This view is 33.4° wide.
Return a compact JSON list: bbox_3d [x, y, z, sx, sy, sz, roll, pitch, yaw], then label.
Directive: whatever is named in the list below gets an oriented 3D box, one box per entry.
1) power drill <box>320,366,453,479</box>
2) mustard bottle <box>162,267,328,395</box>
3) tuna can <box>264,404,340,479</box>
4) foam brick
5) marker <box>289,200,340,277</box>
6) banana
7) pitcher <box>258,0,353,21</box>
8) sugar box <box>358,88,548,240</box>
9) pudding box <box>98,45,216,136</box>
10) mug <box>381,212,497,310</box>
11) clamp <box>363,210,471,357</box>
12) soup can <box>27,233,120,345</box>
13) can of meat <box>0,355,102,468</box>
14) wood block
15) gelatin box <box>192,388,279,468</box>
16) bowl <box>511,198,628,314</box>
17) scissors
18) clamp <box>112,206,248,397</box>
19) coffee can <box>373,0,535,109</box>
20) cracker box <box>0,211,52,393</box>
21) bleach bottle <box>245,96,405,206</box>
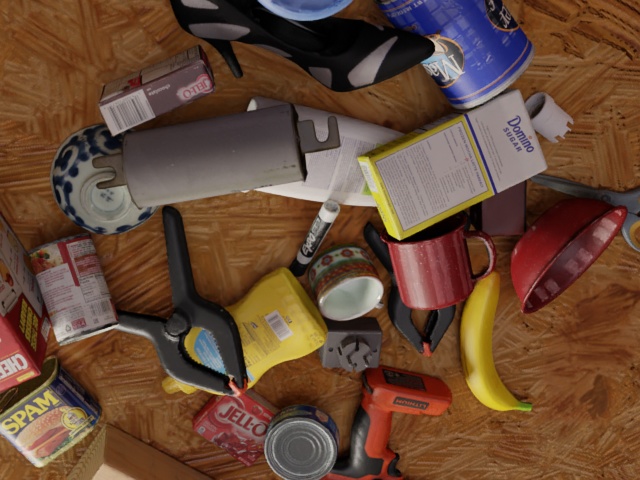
[{"bbox_3d":[0.091,0.251,1.271,0.184,0.057,0.188,14,108,-14],"label":"power drill"},{"bbox_3d":[-0.093,0.117,1.181,0.192,0.058,0.096,-32,102,11],"label":"mustard bottle"},{"bbox_3d":[-0.021,0.233,1.216,0.086,0.033,0.086,1,106,4],"label":"tuna can"},{"bbox_3d":[0.195,-0.048,1.173,0.051,0.053,0.078,-7,111,-7],"label":"foam brick"},{"bbox_3d":[-0.008,0.001,1.149,0.020,0.020,0.121,14,139,-14],"label":"marker"},{"bbox_3d":[0.196,0.128,1.253,0.069,0.037,0.198,-25,115,-17],"label":"banana"},{"bbox_3d":[-0.011,-0.275,0.946,0.149,0.243,0.145,-28,117,8],"label":"pitcher"},{"bbox_3d":[0.137,-0.080,1.098,0.176,0.048,0.093,-25,104,-10],"label":"sugar box"},{"bbox_3d":[-0.160,-0.150,1.055,0.113,0.090,0.039,-22,110,1],"label":"pudding box"},{"bbox_3d":[0.129,0.021,1.132,0.117,0.093,0.081,-8,110,19],"label":"mug"},{"bbox_3d":[0.104,0.048,1.205,0.120,0.039,0.171,3,104,-3],"label":"clamp"},{"bbox_3d":[-0.255,0.051,1.111,0.068,0.068,0.102,-19,87,-1],"label":"soup can"},{"bbox_3d":[-0.306,0.192,1.186,0.102,0.057,0.084,-35,115,6],"label":"can of meat"},{"bbox_3d":[-0.184,0.312,1.234,0.206,0.090,0.091,32,103,-19],"label":"wood block"},{"bbox_3d":[-0.093,0.212,1.241,0.089,0.030,0.073,39,100,-21],"label":"gelatin box"},{"bbox_3d":[0.262,0.006,1.176,0.162,0.162,0.055,-48,68,11],"label":"bowl"},{"bbox_3d":[0.328,-0.030,1.221,0.201,0.016,0.096,0,111,-9],"label":"scissors"},{"bbox_3d":[-0.161,0.092,1.144,0.165,0.036,0.210,-38,86,11],"label":"clamp"},{"bbox_3d":[0.135,-0.217,1.069,0.103,0.103,0.140,-38,112,7],"label":"coffee can"},{"bbox_3d":[-0.349,0.026,1.054,0.072,0.164,0.213,-25,113,3],"label":"cracker box"},{"bbox_3d":[0.038,-0.075,1.132,0.250,0.068,0.103,13,108,-16],"label":"bleach bottle"}]
